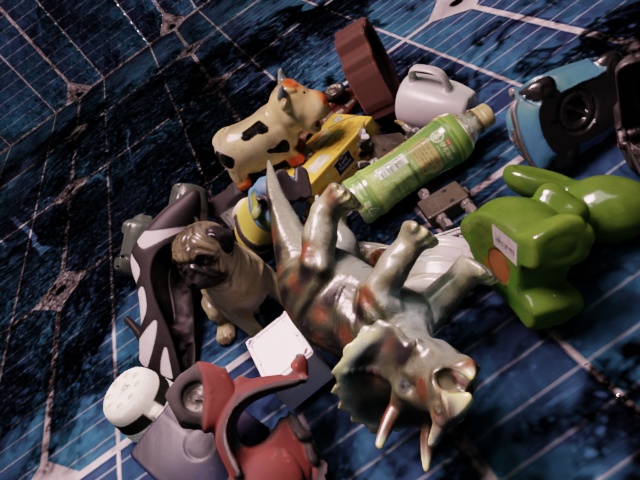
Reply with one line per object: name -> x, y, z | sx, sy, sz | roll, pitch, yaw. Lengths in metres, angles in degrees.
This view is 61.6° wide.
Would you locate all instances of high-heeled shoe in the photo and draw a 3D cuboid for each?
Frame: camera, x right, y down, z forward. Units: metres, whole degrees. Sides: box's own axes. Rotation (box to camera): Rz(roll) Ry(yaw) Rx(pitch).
high-heeled shoe -> -0.187, 0.065, 0.724 | 0.145, 0.086, 0.248 | 31, 101, 27

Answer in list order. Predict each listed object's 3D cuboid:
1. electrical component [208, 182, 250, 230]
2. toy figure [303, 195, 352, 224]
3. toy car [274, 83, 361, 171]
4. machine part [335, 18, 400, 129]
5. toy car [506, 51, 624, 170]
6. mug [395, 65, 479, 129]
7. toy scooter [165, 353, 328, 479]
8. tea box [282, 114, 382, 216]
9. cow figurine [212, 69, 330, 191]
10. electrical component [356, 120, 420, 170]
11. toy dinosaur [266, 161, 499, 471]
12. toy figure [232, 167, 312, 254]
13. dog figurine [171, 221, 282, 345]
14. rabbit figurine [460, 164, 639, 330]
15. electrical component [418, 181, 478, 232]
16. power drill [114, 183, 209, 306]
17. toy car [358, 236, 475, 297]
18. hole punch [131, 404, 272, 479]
electrical component -> -0.123, -0.062, 0.890 | 0.119, 0.074, 0.048 | -33, 36, 11
toy figure -> -0.002, -0.004, 0.733 | 0.058, 0.064, 0.154 | -28, 26, 37
toy car -> -0.006, -0.183, 0.918 | 0.202, 0.089, 0.053 | -39, 36, -6
machine part -> 0.084, -0.266, 0.866 | 0.056, 0.179, 0.179 | -24, 38, 22
toy car -> 0.285, -0.156, 0.642 | 0.162, 0.109, 0.103 | -31, 18, -7
mug -> 0.175, -0.207, 0.789 | 0.107, 0.109, 0.081 | 22, 58, 33
toy scooter -> -0.049, 0.184, 0.512 | 0.135, 0.184, 0.075 | -27, -7, -22
tea box -> 0.014, -0.118, 0.844 | 0.169, 0.068, 0.098 | -47, 38, -16
cow figurine -> -0.074, -0.168, 0.808 | 0.195, 0.127, 0.085 | -22, 41, 19
electrical component -> 0.099, -0.139, 0.791 | 0.102, 0.045, 0.078 | -4, 46, -6
toy dinosaur -> 0.026, 0.055, 0.549 | 0.405, 0.131, 0.192 | 31, 90, 48
toy figure -> -0.073, -0.039, 0.768 | 0.180, 0.082, 0.089 | -31, 51, 56
dog figurine -> -0.132, 0.039, 0.688 | 0.173, 0.190, 0.121 | 3, 51, 43
rabbit figurine -> 0.240, -0.010, 0.532 | 0.170, 0.121, 0.159 | -21, 28, -10
electrical component -> 0.161, -0.047, 0.685 | 0.063, 0.021, 0.094 | -32, 36, 6
power drill -> -0.257, 0.027, 0.868 | 0.207, 0.086, 0.232 | -4, 75, 52
toy car -> 0.090, 0.036, 0.622 | 0.202, 0.056, 0.073 | -5, 46, 36
hole punch -> -0.119, 0.219, 0.567 | 0.116, 0.092, 0.142 | 15, 56, 43
